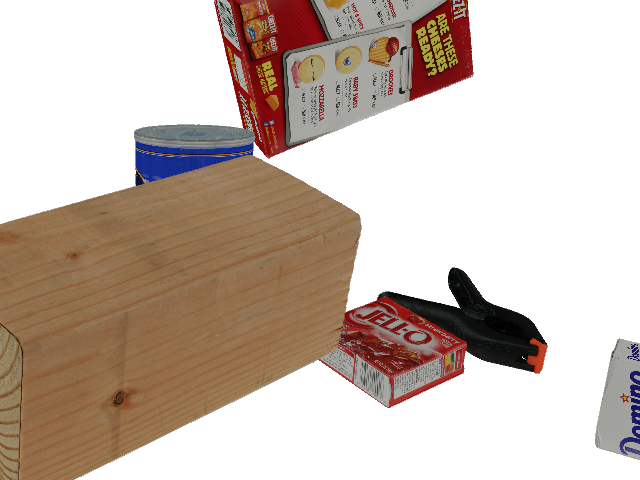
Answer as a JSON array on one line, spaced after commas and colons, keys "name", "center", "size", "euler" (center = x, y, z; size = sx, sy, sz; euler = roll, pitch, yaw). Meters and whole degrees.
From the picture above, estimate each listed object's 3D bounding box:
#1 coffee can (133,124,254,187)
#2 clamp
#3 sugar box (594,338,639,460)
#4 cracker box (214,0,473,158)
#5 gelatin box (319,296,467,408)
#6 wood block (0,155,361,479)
[{"name": "coffee can", "center": [-0.109, -0.025, 0.925], "size": [0.103, 0.140, 0.103], "euler": [2, 13, -1]}, {"name": "clamp", "center": [0.153, 0.074, 1.040], "size": [0.172, 0.039, 0.120], "euler": [27, 38, 32]}, {"name": "sugar box", "center": [0.323, 0.150, 0.883], "size": [0.176, 0.093, 0.048], "euler": [12, 24, 19]}, {"name": "cracker box", "center": [0.021, -0.189, 0.937], "size": [0.213, 0.164, 0.072], "euler": [-24, 41, -13]}, {"name": "gelatin box", "center": [0.048, 0.077, 0.764], "size": [0.073, 0.030, 0.089], "euler": [-18, 31, -34]}, {"name": "wood block", "center": [-0.084, 0.033, 0.528], "size": [0.090, 0.091, 0.205], "euler": [30, 34, 33]}]
